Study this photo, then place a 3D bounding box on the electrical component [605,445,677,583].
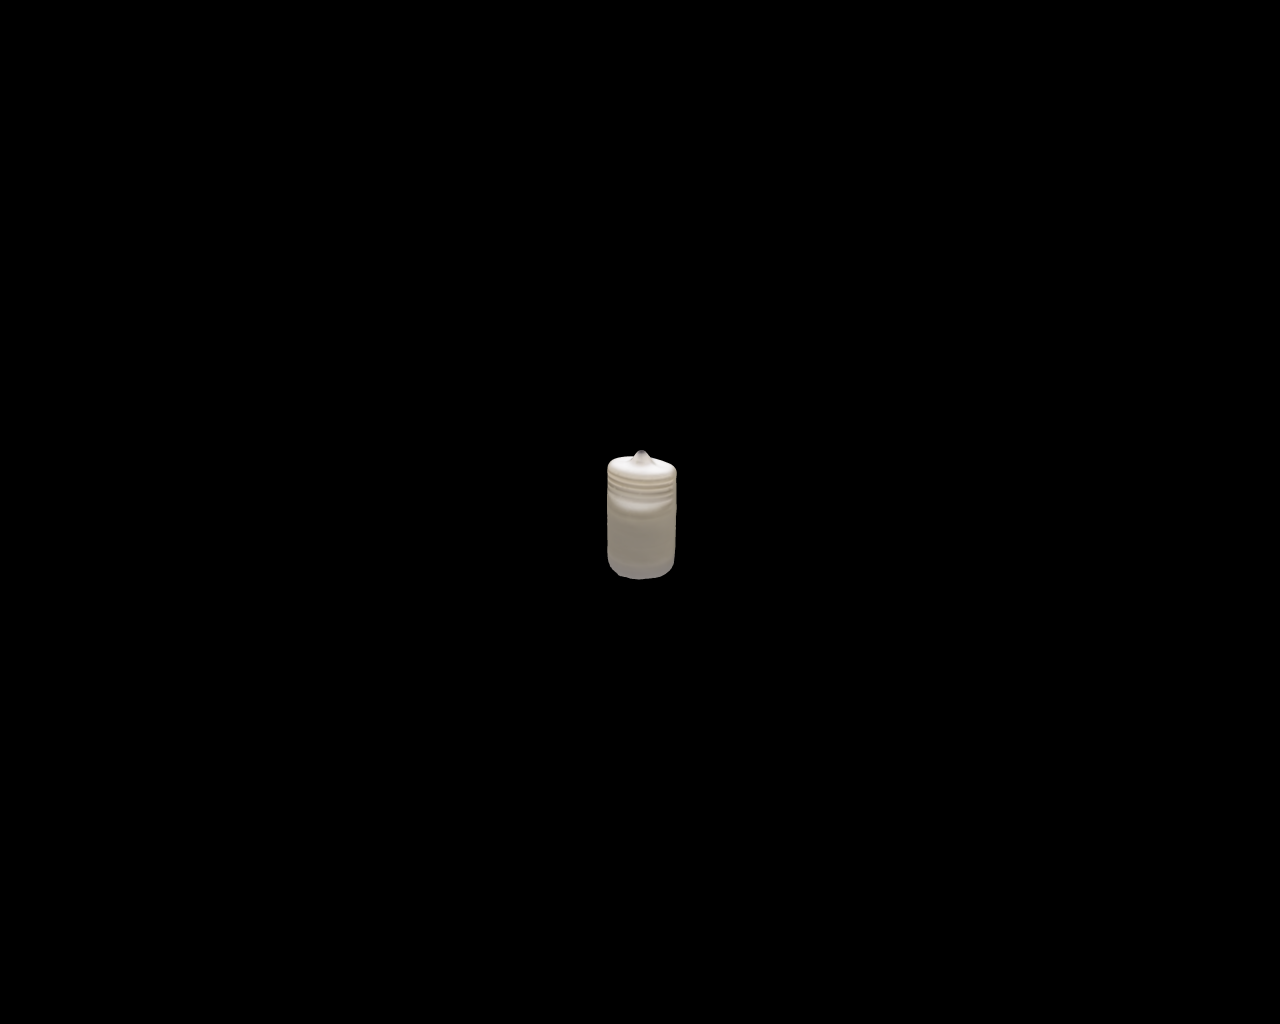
[{"bbox_3d":[0.001,-0.003,0.650,0.043,0.080,0.043,0,31,0],"label":"electrical component"}]
